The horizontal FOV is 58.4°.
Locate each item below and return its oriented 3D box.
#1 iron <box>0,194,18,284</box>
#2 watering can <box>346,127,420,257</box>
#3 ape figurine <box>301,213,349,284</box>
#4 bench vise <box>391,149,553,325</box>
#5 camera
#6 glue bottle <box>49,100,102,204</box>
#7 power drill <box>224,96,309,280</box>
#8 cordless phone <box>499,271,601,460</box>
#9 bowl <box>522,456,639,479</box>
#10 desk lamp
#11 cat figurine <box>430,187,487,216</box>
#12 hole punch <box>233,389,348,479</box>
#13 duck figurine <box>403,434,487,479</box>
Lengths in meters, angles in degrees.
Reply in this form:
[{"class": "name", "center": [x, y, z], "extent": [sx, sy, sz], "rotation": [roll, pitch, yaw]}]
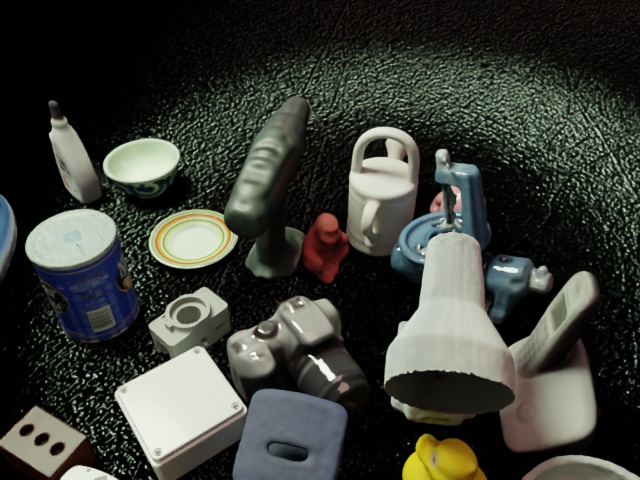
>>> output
[{"class": "iron", "center": [-0.511, -0.031, 0.805], "extent": [0.118, 0.141, 0.258], "rotation": [-5, 43, -6]}, {"class": "watering can", "center": [0.091, -0.083, 0.834], "extent": [0.101, 0.194, 0.172], "rotation": [-2, 42, -2]}, {"class": "ape figurine", "center": [0.007, 0.003, 0.814], "extent": [0.078, 0.092, 0.076], "rotation": [-21, 47, -22]}, {"class": "bench vise", "center": [0.199, -0.009, 0.736], "extent": [0.207, 0.220, 0.121], "rotation": [11, 43, 11]}, {"class": "camera", "center": [-0.017, 0.142, 0.656], "extent": [0.143, 0.101, 0.136], "rotation": [-23, 48, -24]}, {"class": "glue bottle", "center": [-0.397, -0.142, 0.906], "extent": [0.078, 0.173, 0.037], "rotation": [31, 51, 29]}, {"class": "power drill", "center": [-0.062, -0.059, 0.795], "extent": [0.075, 0.208, 0.230], "rotation": [11, 43, 11]}, {"class": "cordless phone", "center": [0.253, 0.134, 0.606], "extent": [0.094, 0.185, 0.147], "rotation": [5, 43, 5]}, {"class": "bowl", "center": [0.246, 0.290, 0.517], "extent": [0.167, 0.075, 0.167], "rotation": [1, 42, 0]}, {"class": "desk lamp", "center": [0.129, 0.111, 0.608], "extent": [0.118, 0.214, 0.203], "rotation": [6, 43, 6]}, {"class": "cat figurine", "center": [0.210, -0.058, 0.865], "extent": [0.067, 0.118, 0.127], "rotation": [1, 42, 0]}, {"class": "hole punch", "center": [-0.027, 0.217, 0.580], "extent": [0.108, 0.091, 0.101], "rotation": [9, 43, 9]}, {"class": "duck figurine", "center": [0.134, 0.235, 0.567], "extent": [0.104, 0.086, 0.078], "rotation": [31, 50, 29]}]
